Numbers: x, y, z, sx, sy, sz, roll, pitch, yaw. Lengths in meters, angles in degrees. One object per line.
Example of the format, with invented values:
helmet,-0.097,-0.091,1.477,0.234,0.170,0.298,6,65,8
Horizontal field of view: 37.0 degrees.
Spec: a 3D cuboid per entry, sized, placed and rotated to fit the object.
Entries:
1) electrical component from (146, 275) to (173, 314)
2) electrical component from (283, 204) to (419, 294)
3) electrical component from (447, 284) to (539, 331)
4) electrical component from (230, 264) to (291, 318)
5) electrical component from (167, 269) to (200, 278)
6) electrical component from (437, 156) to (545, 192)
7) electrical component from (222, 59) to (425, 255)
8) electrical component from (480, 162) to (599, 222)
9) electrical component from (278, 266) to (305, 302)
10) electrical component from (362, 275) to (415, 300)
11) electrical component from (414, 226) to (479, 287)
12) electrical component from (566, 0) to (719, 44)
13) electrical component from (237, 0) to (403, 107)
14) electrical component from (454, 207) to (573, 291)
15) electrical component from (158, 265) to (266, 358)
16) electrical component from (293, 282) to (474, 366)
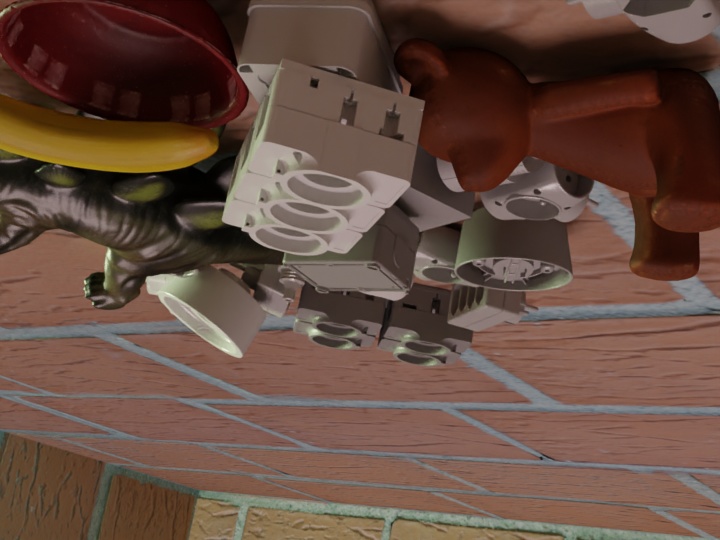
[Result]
electrical component,-0.214,0.011,1.197,0.074,0.052,0.138,8,161,7
electrical component,-0.011,-0.021,0.811,0.096,0.061,0.062,0,159,28
electrical component,0.141,0.032,1.074,0.076,0.047,0.083,16,160,-18
electrical component,-0.102,0.005,1.129,0.076,0.047,0.083,25,161,-1
electrical component,-0.178,-0.030,1.043,0.054,0.059,0.095,22,158,-30
electrical component,0.100,-0.082,0.765,0.081,0.043,0.043,-7,155,42
electrical component,-0.029,-0.062,0.681,0.089,0.061,0.150,15,161,-12
electrical component,0.145,-0.059,0.806,0.079,0.044,0.077,22,158,-32
electrical component,-0.066,0.001,1.072,0.035,0.061,0.035,9,162,3
electrical component,0.000,0.000,1.060,0.077,0.043,0.079,24,157,-34
electrical component,0.071,-0.012,0.986,0.077,0.044,0.079,19,159,-23
electrical component,0.137,-0.150,0.546,0.079,0.043,0.077,-4,156,37
electrical component,-0.022,-0.126,0.681,0.078,0.057,0.113,5,161,16
electrical component,0.130,-0.012,0.912,0.099,0.064,0.099,4,151,2
electrical component,-0.146,0.033,1.103,0.108,0.060,0.108,33,163,12
electrical component,0.025,0.054,1.178,0.186,0.060,0.105,12,161,-3
